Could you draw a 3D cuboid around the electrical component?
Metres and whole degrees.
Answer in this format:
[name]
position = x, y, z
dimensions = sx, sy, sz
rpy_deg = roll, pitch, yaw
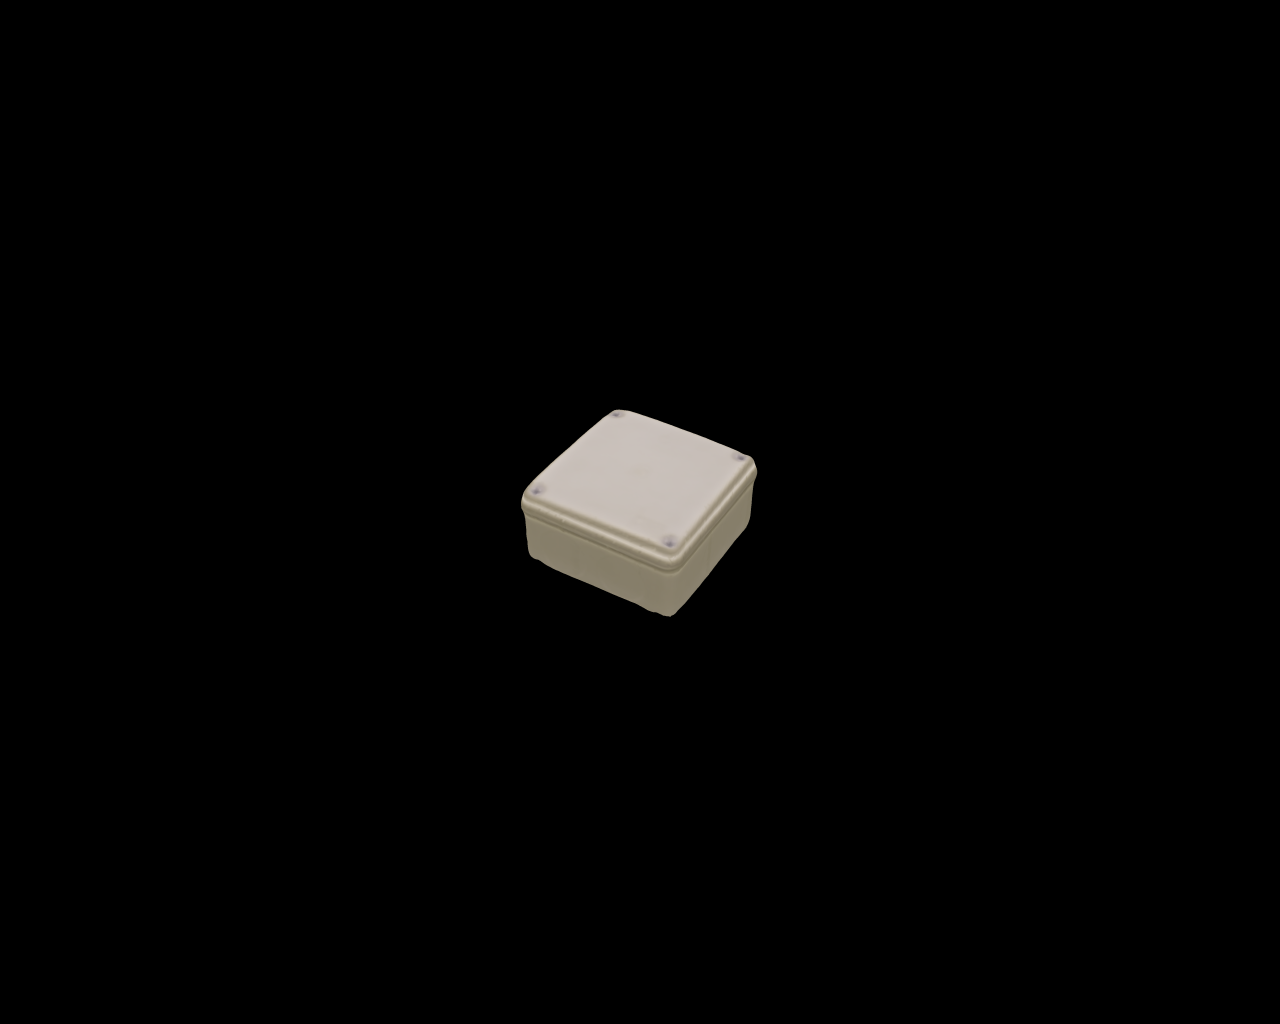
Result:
[electrical component]
position = 0.001, -0.003, 0.650
dimensions = 0.109, 0.056, 0.109
rpy_deg = 22, 45, 23
